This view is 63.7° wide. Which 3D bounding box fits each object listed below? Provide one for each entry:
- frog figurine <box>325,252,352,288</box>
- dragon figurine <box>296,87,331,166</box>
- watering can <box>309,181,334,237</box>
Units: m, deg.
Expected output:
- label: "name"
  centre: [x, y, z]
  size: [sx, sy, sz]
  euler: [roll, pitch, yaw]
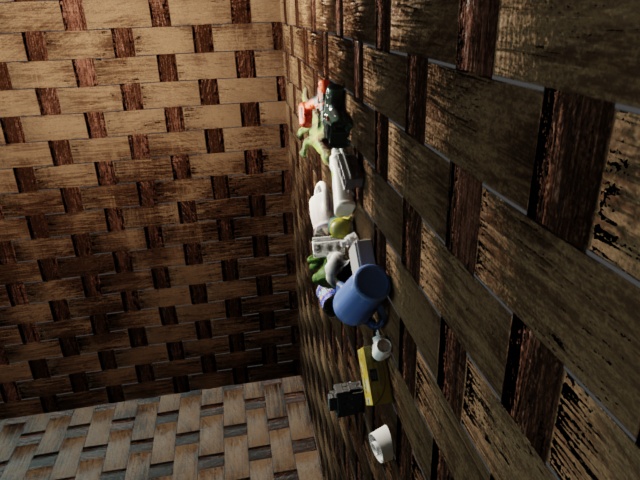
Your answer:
- label: "frog figurine"
  centre: [0.063, 0.102, 1.876]
  size: [0.161, 0.123, 0.135]
  euler: [37, 153, 63]
- label: "dragon figurine"
  centre: [-0.002, -0.477, 2.087]
  size: [0.240, 0.122, 0.414]
  euler: [-28, 69, 62]
- label: "watering can"
  centre: [0.006, -0.107, 2.135]
  size: [0.342, 0.104, 0.227]
  euler: [115, 147, -71]
